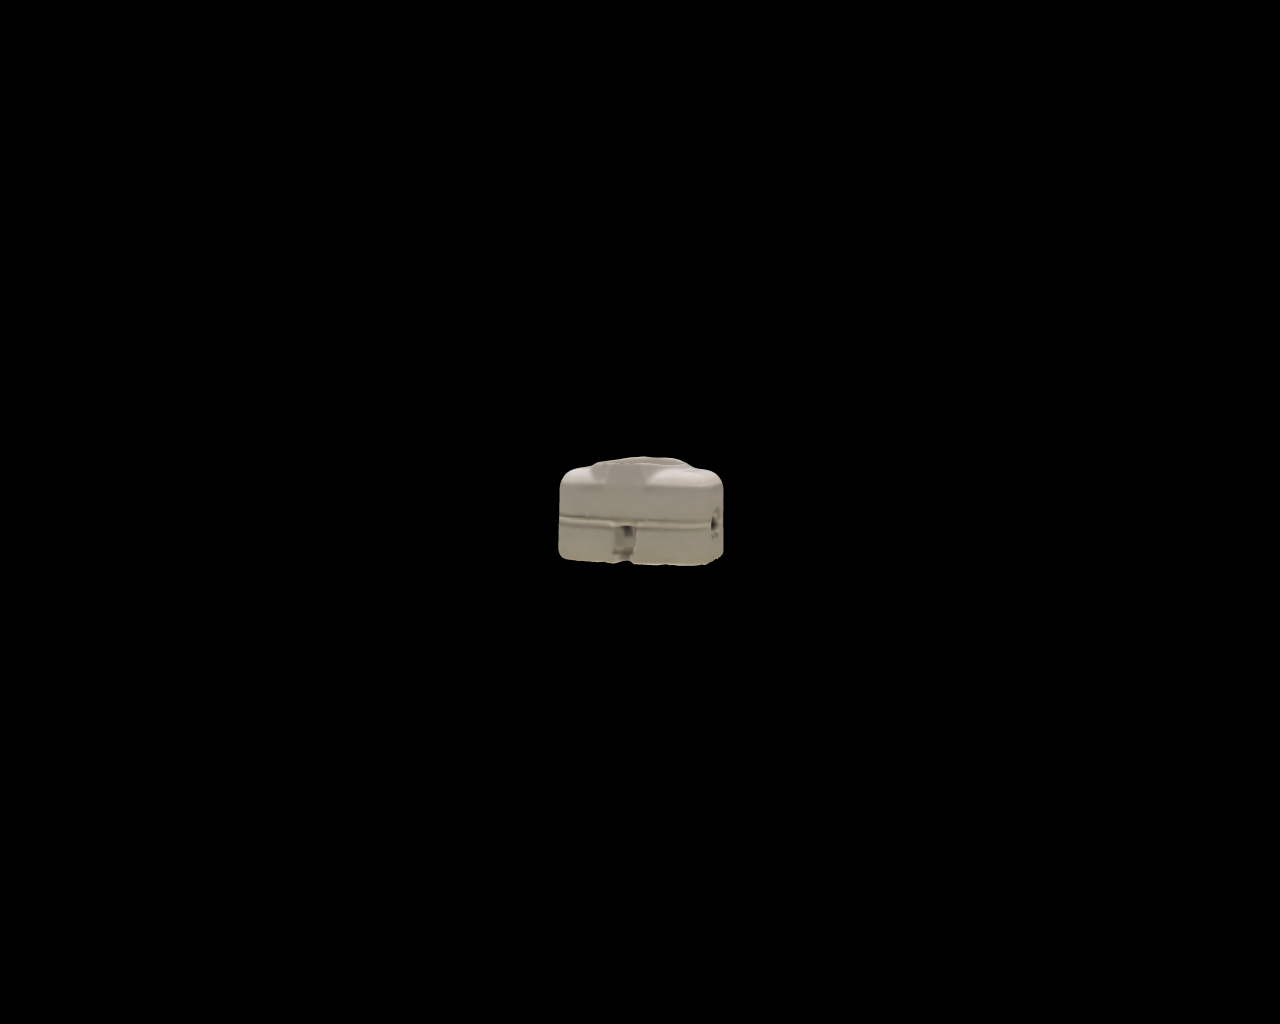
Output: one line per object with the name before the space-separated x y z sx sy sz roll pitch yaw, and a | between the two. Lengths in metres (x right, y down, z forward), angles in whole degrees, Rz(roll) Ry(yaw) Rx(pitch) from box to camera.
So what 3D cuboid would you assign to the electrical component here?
electrical component | 0.001 -0.003 0.650 0.095 0.059 0.054 3 8 22
